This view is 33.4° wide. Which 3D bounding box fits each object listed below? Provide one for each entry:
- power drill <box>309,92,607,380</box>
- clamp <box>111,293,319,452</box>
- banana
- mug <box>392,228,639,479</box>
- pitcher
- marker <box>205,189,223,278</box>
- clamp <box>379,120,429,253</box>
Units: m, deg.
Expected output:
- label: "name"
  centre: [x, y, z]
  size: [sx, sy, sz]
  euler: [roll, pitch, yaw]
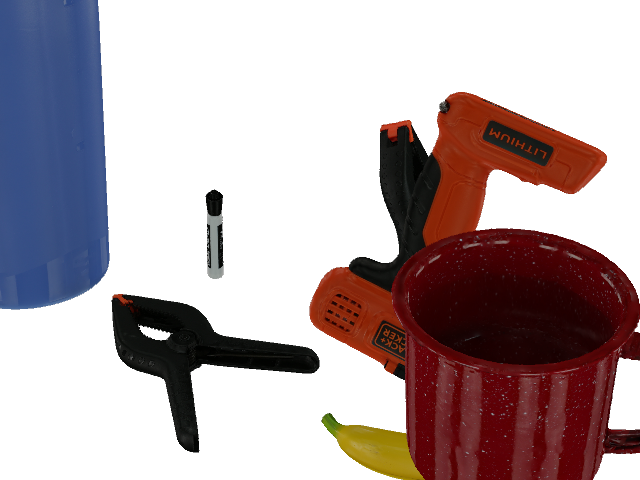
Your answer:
- label: "power drill"
  centre: [0.105, 0.015, 0.675]
  size: [0.184, 0.188, 0.057]
  euler: [26, 11, 8]
- label: "clamp"
  centre: [-0.116, 0.103, 1.002]
  size: [0.164, 0.036, 0.210]
  euler: [-23, 41, -35]
- label: "banana"
  centre: [0.100, 0.169, 0.872]
  size: [0.197, 0.037, 0.069]
  euler: [6, 37, -4]
- label: "mug"
  centre: [0.087, 0.055, 0.424]
  size: [0.117, 0.081, 0.093]
  euler: [7, 34, 14]
- label: "pitcher"
  centre: [-0.209, -0.078, 0.688]
  size: [0.149, 0.243, 0.145]
  euler: [-4, 26, -8]
- label: "marker"
  centre: [-0.119, -0.007, 1.199]
  size: [0.020, 0.121, 0.020]
  euler: [2, 41, -2]
- label: "clamp"
  centre: [0.081, -0.014, 0.919]
  size: [0.039, 0.171, 0.120]
  euler: [-14, 18, 22]
